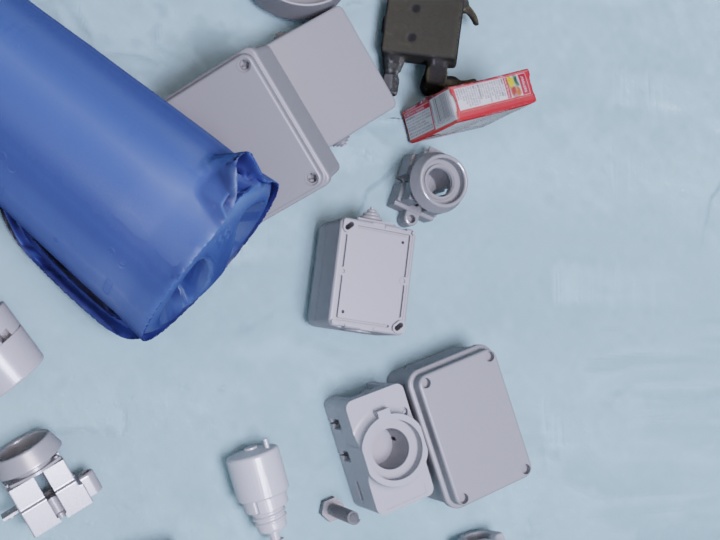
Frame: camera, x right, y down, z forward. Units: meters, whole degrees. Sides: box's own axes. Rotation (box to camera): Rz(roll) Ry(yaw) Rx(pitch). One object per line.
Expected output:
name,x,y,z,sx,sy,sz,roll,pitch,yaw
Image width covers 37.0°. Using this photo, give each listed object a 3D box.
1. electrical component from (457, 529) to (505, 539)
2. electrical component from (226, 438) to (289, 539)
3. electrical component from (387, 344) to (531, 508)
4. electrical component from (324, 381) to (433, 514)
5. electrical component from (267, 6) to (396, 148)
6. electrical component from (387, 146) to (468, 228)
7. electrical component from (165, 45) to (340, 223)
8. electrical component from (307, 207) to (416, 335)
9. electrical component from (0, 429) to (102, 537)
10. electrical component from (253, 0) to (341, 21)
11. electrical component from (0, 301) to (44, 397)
electrical component,0.100,0.242,0.859,0.043,0.043,0.062,-11,92,-23
electrical component,-0.072,0.164,0.794,0.040,0.040,0.078,-16,93,-23
electrical component,0.079,0.122,0.850,0.078,0.057,0.113,-20,94,-22
electrical component,0.016,0.135,0.824,0.050,0.056,0.089,-18,94,-22
electrical component,-0.036,-0.139,0.825,0.100,0.048,0.099,-34,99,-21
electrical component,0.055,-0.067,0.854,0.048,0.055,0.066,23,78,-20
electrical component,-0.088,-0.088,0.769,0.109,0.056,0.108,-28,99,17
electrical component,0.000,0.000,0.823,0.062,0.061,0.096,10,83,-22
electrical component,-0.218,0.143,0.733,0.066,0.048,0.055,-31,106,-21
electrical component,-0.046,-0.243,0.816,0.099,0.064,0.099,3,77,-12
electrical component,-0.247,0.056,0.722,0.055,0.055,0.047,-42,106,-19
